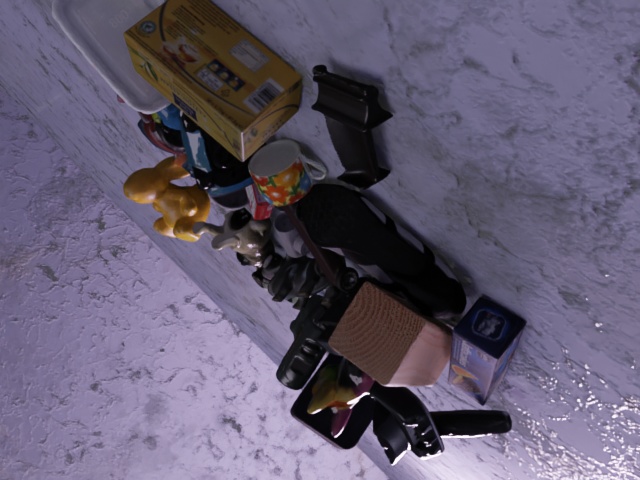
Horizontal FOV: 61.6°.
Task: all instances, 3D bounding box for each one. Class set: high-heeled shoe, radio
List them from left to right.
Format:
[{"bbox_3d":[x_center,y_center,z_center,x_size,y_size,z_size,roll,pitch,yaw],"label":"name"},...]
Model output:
[{"bbox_3d":[0.061,0.259,0.986,0.131,0.229,0.073,36,162,8],"label":"radio"},{"bbox_3d":[0.079,0.006,0.681,0.145,0.086,0.249,20,-159,-42],"label":"high-heeled shoe"}]

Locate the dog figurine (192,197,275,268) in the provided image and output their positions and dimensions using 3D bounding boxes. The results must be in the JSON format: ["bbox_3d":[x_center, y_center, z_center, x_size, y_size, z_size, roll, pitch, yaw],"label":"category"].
[{"bbox_3d":[-0.120,-0.001,1.026,0.173,0.121,0.190,30,172,45],"label":"dog figurine"}]

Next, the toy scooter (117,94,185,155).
[{"bbox_3d":[-0.277,-0.218,0.877,0.135,0.075,0.183,14,143,57],"label":"toy scooter"}]

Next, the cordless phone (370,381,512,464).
[{"bbox_3d":[0.173,0.250,0.763,0.184,0.089,0.146,-10,132,17],"label":"cordless phone"}]

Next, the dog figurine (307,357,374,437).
[{"bbox_3d":[0.082,0.218,0.864,0.108,0.219,0.192,50,162,-29],"label":"dog figurine"}]

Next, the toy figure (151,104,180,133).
[{"bbox_3d":[-0.222,-0.219,0.750,0.089,0.082,0.180,13,148,55],"label":"toy figure"}]

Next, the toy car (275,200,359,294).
[{"bbox_3d":[-0.002,-0.002,0.809,0.202,0.053,0.089,57,163,-27],"label":"toy car"}]

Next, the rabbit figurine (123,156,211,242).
[{"bbox_3d":[-0.307,-0.093,1.087,0.173,0.162,0.122,29,176,-39],"label":"rabbit figurine"}]

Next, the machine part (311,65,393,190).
[{"bbox_3d":[0.035,-0.104,0.531,0.084,0.039,0.138,26,154,29],"label":"machine part"}]

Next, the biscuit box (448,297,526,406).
[{"bbox_3d":[0.208,0.148,0.691,0.063,0.059,0.202,33,159,28],"label":"biscuit box"}]

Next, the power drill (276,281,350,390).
[{"bbox_3d":[-0.004,0.165,1.041,0.086,0.232,0.207,28,-175,-9],"label":"power drill"}]

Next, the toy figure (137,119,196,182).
[{"bbox_3d":[-0.256,-0.170,0.968,0.154,0.058,0.064,44,169,-16],"label":"toy figure"}]

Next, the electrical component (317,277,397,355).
[{"bbox_3d":[0.057,0.118,0.825,0.058,0.134,0.115,46,160,-9],"label":"electrical component"}]

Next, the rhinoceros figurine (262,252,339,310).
[{"bbox_3d":[-0.042,0.065,0.964,0.073,0.112,0.190,21,163,-35],"label":"rhinoceros figurine"}]

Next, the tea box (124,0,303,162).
[{"bbox_3d":[-0.113,-0.178,0.579,0.170,0.098,0.068,42,161,10],"label":"tea box"}]

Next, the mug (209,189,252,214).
[{"bbox_3d":[-0.136,-0.081,0.892,0.109,0.081,0.107,41,174,-9],"label":"mug"}]

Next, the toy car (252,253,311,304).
[{"bbox_3d":[-0.074,0.079,1.109,0.202,0.073,0.056,16,147,54],"label":"toy car"}]

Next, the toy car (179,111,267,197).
[{"bbox_3d":[-0.138,-0.144,0.708,0.103,0.109,0.161,50,162,42],"label":"toy car"}]
